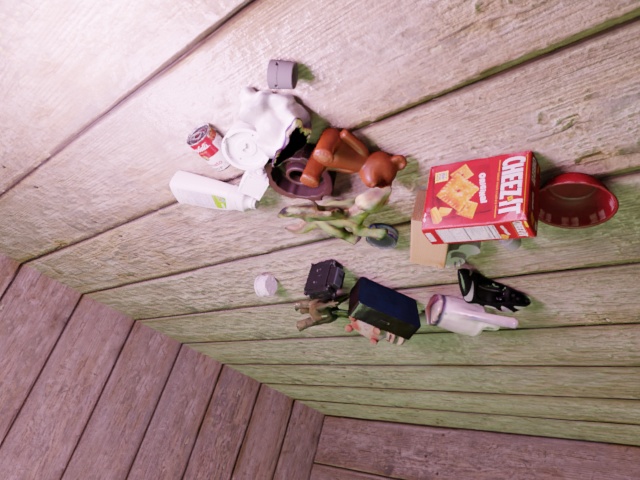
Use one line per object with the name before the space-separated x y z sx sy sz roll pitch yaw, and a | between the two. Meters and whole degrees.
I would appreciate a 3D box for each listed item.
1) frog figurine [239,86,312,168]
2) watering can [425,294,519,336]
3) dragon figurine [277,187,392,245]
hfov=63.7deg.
frog figurine | -0.099 -0.247 1.069 0.124 0.161 0.134 -28 -26 -37
watering can | 0.444 0.230 1.560 0.224 0.105 0.344 15 -12 1
dragon figurine | 0.004 -0.061 1.206 0.408 0.123 0.241 -10 -15 36
